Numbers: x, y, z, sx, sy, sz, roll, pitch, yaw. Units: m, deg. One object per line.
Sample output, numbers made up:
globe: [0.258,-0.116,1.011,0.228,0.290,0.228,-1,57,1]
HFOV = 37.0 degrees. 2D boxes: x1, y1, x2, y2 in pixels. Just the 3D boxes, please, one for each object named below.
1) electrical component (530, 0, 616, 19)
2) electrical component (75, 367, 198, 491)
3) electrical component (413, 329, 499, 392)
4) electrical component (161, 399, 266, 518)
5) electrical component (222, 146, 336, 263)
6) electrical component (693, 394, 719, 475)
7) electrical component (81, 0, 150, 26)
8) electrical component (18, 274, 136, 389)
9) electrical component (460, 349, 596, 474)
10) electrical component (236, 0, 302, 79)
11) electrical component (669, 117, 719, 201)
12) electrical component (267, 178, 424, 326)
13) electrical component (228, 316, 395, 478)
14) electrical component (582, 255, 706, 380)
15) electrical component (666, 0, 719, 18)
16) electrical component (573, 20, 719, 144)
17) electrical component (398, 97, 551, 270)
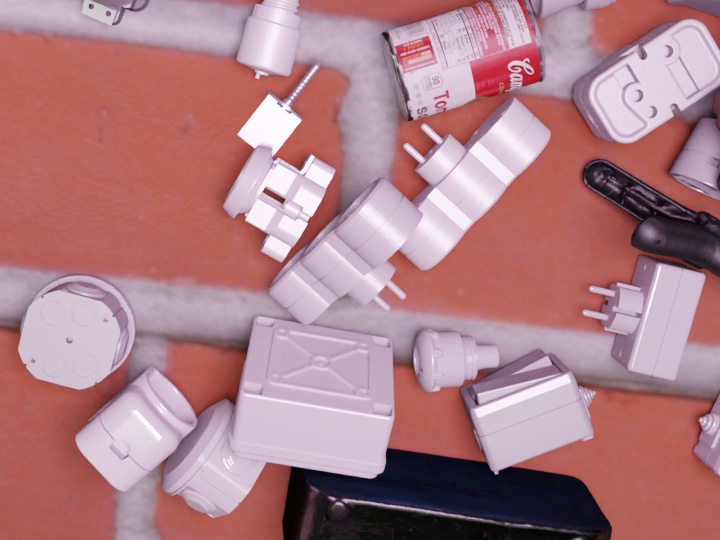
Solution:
electrical component: [0.152,-0.206,0.769,0.055,0.045,0.045,-10,100,-2]
electrical component: [-0.158,0.111,0.778,0.059,0.095,0.053,-41,96,4]
electrical component: [0.073,0.067,0.811,0.062,0.048,0.048,-3,99,-10]
electrical component: [-0.106,0.140,0.795,0.051,0.080,0.080,38,95,-13]
electrical component: [-0.062,-0.054,0.777,0.057,0.058,0.078,30,96,-10]
electrical component: [0.307,0.134,0.824,0.096,0.061,0.061,22,97,-6]
electrical component: [-0.171,-0.211,0.745,0.058,0.057,0.078,22,97,-6]
electrical component: [-0.208,0.046,0.788,0.080,0.051,0.080,0,99,-3]
electrical component: [0.129,0.101,0.809,0.096,0.061,0.061,-21,100,1]
electrical component: [-0.061,-0.174,0.766,0.040,0.040,0.078,16,98,-5]
electrical component: [0.263,-0.081,0.791,0.055,0.055,0.047,25,93,-7]
electrical component: [0.000,0.000,0.765,0.074,0.052,0.138,42,132,-9]
electrical component: [-0.032,0.089,0.772,0.109,0.108,0.056,10,117,-4]
electrical component: [0.206,0.031,0.809,0.076,0.047,0.083,13,98,-5]
electrical component: [0.260,-0.239,0.753,0.057,0.078,0.113,16,98,-8]
electrical component: [0.206,-0.135,0.776,0.095,0.059,0.053,-33,99,3]
electrical component: [0.066,-0.074,0.782,0.074,0.052,0.138,42,95,-8]
